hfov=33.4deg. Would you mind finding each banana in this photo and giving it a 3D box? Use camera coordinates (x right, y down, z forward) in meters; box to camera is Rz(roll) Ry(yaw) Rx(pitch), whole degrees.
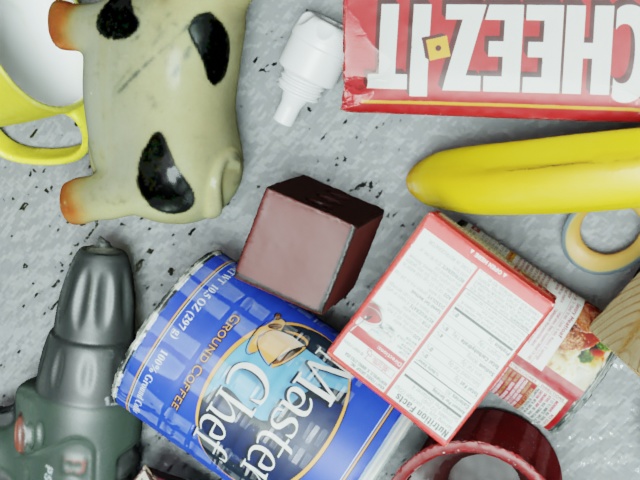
[{"bbox_3d":[0.118,-0.031,0.511,0.198,0.069,0.037,-3,91,33],"label":"banana"}]

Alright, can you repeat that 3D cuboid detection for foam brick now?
[{"bbox_3d":[-0.004,0.001,0.572,0.053,0.078,0.051,23,103,9],"label":"foam brick"}]

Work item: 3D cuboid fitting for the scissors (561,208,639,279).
[{"bbox_3d":[0.188,-0.036,0.518,0.096,0.016,0.202,32,121,18],"label":"scissors"}]

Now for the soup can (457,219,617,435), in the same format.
[{"bbox_3d":[0.097,0.044,0.554,0.102,0.068,0.068,34,105,9],"label":"soup can"}]

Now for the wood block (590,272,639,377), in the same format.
[{"bbox_3d":[0.235,0.085,0.480,0.206,0.090,0.091,41,95,-8],"label":"wood block"}]

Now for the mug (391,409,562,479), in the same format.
[{"bbox_3d":[0.096,0.143,0.562,0.117,0.081,0.093,21,103,12],"label":"mug"}]

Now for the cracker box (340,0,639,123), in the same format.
[{"bbox_3d":[0.096,-0.166,0.521,0.164,0.072,0.214,4,99,14],"label":"cracker box"}]

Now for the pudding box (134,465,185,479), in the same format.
[{"bbox_3d":[-0.096,0.192,0.615,0.113,0.089,0.039,-53,42,7],"label":"pudding box"}]

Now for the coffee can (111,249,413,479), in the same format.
[{"bbox_3d":[-0.026,0.085,0.577,0.140,0.102,0.103,34,105,9],"label":"coffee can"}]

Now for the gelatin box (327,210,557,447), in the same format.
[{"bbox_3d":[0.058,0.042,0.513,0.073,0.030,0.089,37,101,9],"label":"gelatin box"}]
